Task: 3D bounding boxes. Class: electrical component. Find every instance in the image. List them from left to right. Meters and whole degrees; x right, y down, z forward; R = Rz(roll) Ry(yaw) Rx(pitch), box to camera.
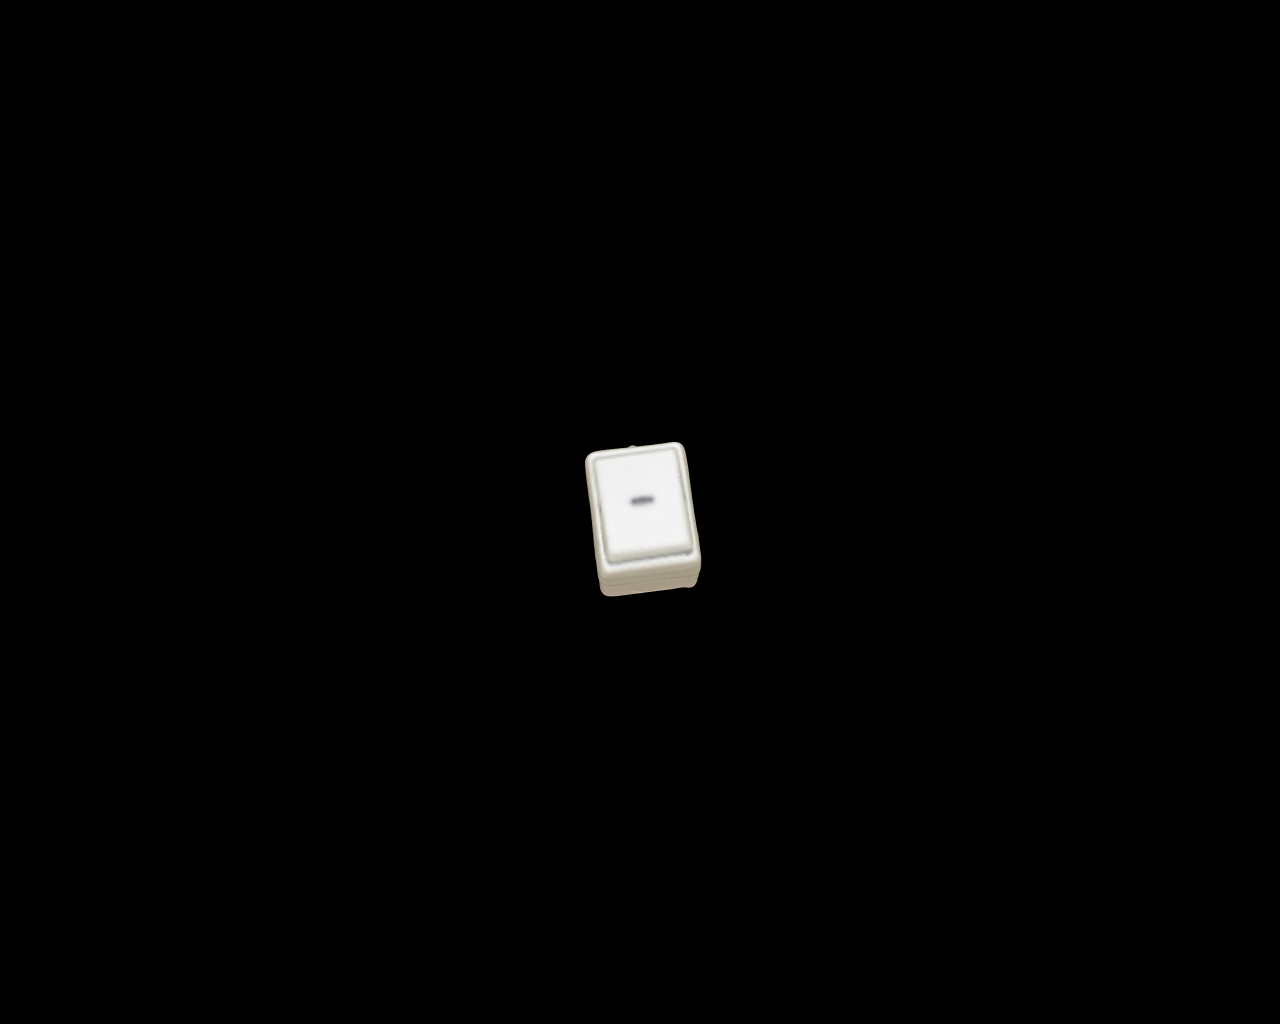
[{"bbox_3d":[0.001,-0.003,0.650,0.062,0.096,0.061,-7,-19,-2],"label":"electrical component"}]
